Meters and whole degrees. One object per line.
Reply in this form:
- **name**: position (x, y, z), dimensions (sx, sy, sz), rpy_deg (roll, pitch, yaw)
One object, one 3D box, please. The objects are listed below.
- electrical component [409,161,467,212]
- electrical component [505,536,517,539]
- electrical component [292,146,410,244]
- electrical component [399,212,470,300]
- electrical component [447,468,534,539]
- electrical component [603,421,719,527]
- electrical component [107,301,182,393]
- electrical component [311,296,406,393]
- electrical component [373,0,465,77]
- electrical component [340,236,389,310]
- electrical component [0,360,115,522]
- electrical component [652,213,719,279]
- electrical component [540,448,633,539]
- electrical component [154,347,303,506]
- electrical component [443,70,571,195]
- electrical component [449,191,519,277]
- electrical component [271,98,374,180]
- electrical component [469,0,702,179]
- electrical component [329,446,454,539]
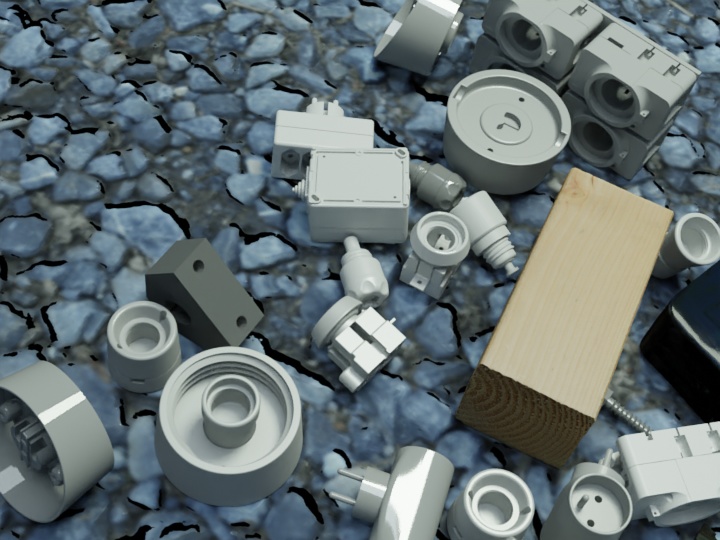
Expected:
- **electrical component**: position (0.059, -0.077, 0.923), dimensions (0.061, 0.035, 0.035), rpy_deg (34, 58, 16)
- **electrical component**: position (0.107, 0.224, 0.693), dimensions (0.048, 0.099, 0.099), rpy_deg (-40, 69, -15)
- **electrical component**: position (-0.007, -0.060, 0.889), dimensions (0.096, 0.061, 0.061), rpy_deg (1, 56, 1)
- **electrical component**: position (0.062, -0.014, 0.869), dimensions (0.048, 0.055, 0.066), rpy_deg (28, 57, 10)
- **electrical component**: position (0.093, 0.171, 0.755), dimensions (0.055, 0.047, 0.055), rpy_deg (4, 56, -6)
- **electrical component**: position (0.233, 0.151, 0.788), dimensions (0.089, 0.050, 0.055), rpy_deg (-6, 57, -12)
- **electrical component**: position (-0.160, 0.055, 0.794), dimensions (0.055, 0.047, 0.055), rpy_deg (4, 56, -6)
- **electrical component**: position (-0.003, 0.053, 0.821), dimensions (0.055, 0.048, 0.066), rpy_deg (43, 61, 11)
- **electrical component**: position (0.058, -0.229, 0.989), dimensions (0.064, 0.099, 0.099), rpy_deg (25, 56, 1)
- **electrical component**: position (0.000, 0.000, 0.863), dimensions (0.035, 0.035, 0.061), rpy_deg (-9, 56, -14)
- **electrical component**: position (-0.213, 0.113, 0.721), dimensions (0.099, 0.099, 0.064), rpy_deg (43, 55, 19)
- **electrical component**: position (0.265, -0.017, 0.895), dimensions (0.044, 0.065, 0.044), rpy_deg (4, 73, -15)
- **electrical component**: position (0.162, 0.162, 0.754), dimensions (0.043, 0.077, 0.079), rpy_deg (23, 56, 7)
- **electrical component**: position (-0.092, 0.106, 0.763), dimensions (0.108, 0.060, 0.108), rpy_deg (4, 56, -6)
- **electrical component**: position (0.124, -0.115, 0.942), dimensions (0.108, 0.060, 0.108), rpy_deg (4, 56, -6)
- **electrical component**: position (0.105, -0.029, 0.895), dimensions (0.040, 0.040, 0.078), rpy_deg (-29, 79, -25)
- **electrical component**: position (-0.032, -0.119, 0.929), dimensions (0.083, 0.047, 0.075), rpy_deg (5, 56, -5)
- **electrical component**: position (0.193, -0.175, 0.966), dimensions (0.186, 0.105, 0.060), rpy_deg (38, 59, 16)
- **electrical component**: position (0.018, 0.161, 0.753), dimensions (0.079, 0.043, 0.077), rpy_deg (19, 56, 4)
